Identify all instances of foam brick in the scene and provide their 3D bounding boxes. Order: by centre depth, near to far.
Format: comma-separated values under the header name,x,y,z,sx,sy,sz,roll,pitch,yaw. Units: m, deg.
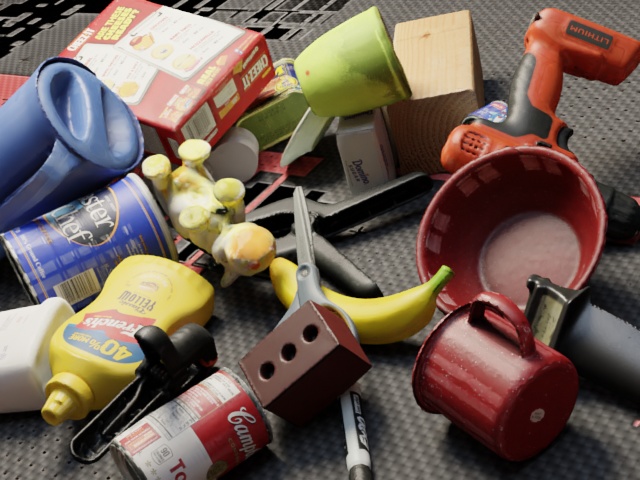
name,x,y,z,sx,sy,sz,roll,pitch,yaw
foam brick,-0.011,0.095,0.812,0.078,0.051,0.053,-42,47,8

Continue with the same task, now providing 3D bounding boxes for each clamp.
name,x,y,z,sx,sy,sz,roll,pitch,yaw
clamp,-0.121,0.098,0.830,0.039,0.120,0.171,40,25,7
clamp,-0.007,0.001,1.008,0.210,0.036,0.164,-5,40,23

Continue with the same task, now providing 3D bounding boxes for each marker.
name,x,y,z,sx,sy,sz,roll,pitch,yaw
marker,0.026,0.147,0.783,0.020,0.020,0.121,-13,32,4

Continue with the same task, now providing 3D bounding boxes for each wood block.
name,x,y,z,sx,sy,sz,roll,pitch,yaw
wood block,0.128,-0.162,1.154,0.091,0.090,0.206,-9,33,13

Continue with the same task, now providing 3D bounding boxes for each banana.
name,x,y,z,sx,sy,sz,roll,pitch,yaw
banana,0.025,0.053,0.900,0.198,0.037,0.069,3,59,40

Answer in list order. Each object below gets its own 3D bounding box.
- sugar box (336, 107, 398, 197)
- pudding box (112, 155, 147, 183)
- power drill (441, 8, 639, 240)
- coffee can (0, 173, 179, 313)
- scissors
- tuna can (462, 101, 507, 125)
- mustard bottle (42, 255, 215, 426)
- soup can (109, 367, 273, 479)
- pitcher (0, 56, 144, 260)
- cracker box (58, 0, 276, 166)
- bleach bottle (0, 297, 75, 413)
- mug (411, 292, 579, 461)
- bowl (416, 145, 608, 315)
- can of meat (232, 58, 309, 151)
name,x,y,z,sx,sy,sz,roll,pitch,yaw
sugar box,0.052,-0.115,1.110,0.048,0.093,0.176,-8,32,15
pudding box,-0.245,-0.064,1.172,0.114,0.039,0.090,18,85,45
power drill,0.223,-0.105,0.953,0.184,0.057,0.187,24,68,7
coffee can,-0.221,0.011,1.026,0.140,0.103,0.103,-27,33,-17
scissors,-0.024,0.046,0.899,0.096,0.016,0.202,-35,48,11
tuna can,0.172,-0.088,1.022,0.033,0.086,0.086,-28,34,-16
mustard bottle,-0.174,0.090,0.911,0.096,0.058,0.191,20,40,15
soup can,-0.095,0.149,0.787,0.102,0.068,0.069,-32,35,-23
pitcher,-0.308,-0.061,1.083,0.243,0.145,0.149,-34,-18,27
cracker box,-0.183,-0.178,1.185,0.214,0.072,0.164,20,58,29
bleach bottle,-0.344,0.114,0.959,0.251,0.068,0.102,-8,35,17
mug,0.125,0.090,0.741,0.093,0.117,0.082,-20,35,-31
bowl,0.162,0.006,0.871,0.162,0.055,0.162,-14,61,27
can of meat,-0.057,-0.155,1.246,0.102,0.057,0.084,-27,34,7
